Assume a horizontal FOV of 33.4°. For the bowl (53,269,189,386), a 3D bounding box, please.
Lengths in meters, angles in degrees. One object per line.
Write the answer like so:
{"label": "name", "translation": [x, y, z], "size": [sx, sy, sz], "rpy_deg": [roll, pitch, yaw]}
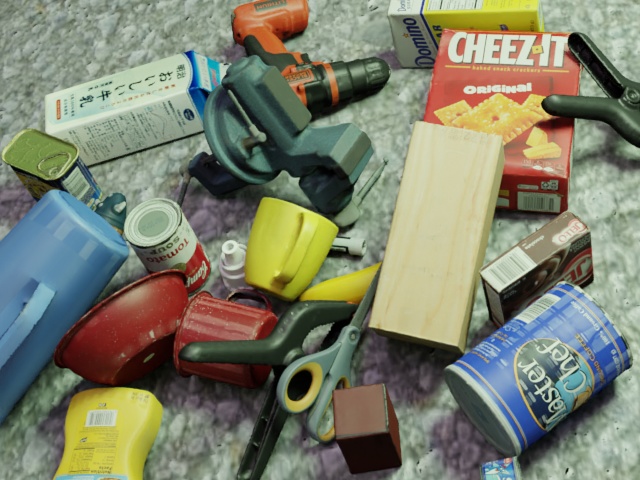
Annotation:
{"label": "bowl", "translation": [-0.190, 0.101, 1.095], "size": [0.162, 0.162, 0.055], "rpy_deg": [-36, 75, -10]}

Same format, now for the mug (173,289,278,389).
{"label": "mug", "translation": [-0.088, 0.097, 1.100], "size": [0.082, 0.093, 0.117], "rpy_deg": [12, 46, 18]}

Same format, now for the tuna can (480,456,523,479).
{"label": "tuna can", "translation": [0.164, 0.233, 0.923], "size": [0.034, 0.086, 0.086], "rpy_deg": [-13, 52, 10]}

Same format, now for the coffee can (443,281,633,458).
{"label": "coffee can", "translation": [0.200, 0.119, 0.984], "size": [0.140, 0.103, 0.103], "rpy_deg": [-35, 53, -10]}

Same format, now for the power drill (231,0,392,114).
{"label": "power drill", "translation": [-0.023, -0.232, 1.327], "size": [0.184, 0.057, 0.188], "rpy_deg": [-14, 48, -11]}

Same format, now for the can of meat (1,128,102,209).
{"label": "can of meat", "translation": [-0.323, -0.079, 1.297], "size": [0.102, 0.084, 0.057], "rpy_deg": [21, 63, 28]}

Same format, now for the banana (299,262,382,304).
{"label": "banana", "translation": [0.074, 0.031, 1.131], "size": [0.197, 0.037, 0.070], "rpy_deg": [-29, 23, -9]}

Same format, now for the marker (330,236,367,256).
{"label": "marker", "translation": [-0.008, 0.001, 1.184], "size": [0.121, 0.020, 0.020], "rpy_deg": [7, 57, 21]}

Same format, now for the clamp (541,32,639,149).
{"label": "clamp", "translation": [0.314, -0.140, 1.130], "size": [0.171, 0.039, 0.120], "rpy_deg": [35, 63, 6]}

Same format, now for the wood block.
{"label": "wood block", "translation": [0.117, -0.001, 1.052], "size": [0.090, 0.090, 0.206], "rpy_deg": [12, 82, 13]}

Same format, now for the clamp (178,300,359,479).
{"label": "clamp", "translation": [-0.032, 0.132, 1.052], "size": [0.209, 0.164, 0.036], "rpy_deg": [-29, 26, -33]}

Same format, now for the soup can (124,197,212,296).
{"label": "soup can", "translation": [-0.167, 0.009, 1.174], "size": [0.068, 0.102, 0.068], "rpy_deg": [-8, 53, 11]}

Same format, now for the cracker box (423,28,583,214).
{"label": "cracker box", "translation": [0.201, -0.137, 1.183], "size": [0.164, 0.072, 0.213], "rpy_deg": [5, 57, 14]}

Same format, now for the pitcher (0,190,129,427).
{"label": "pitcher", "translation": [-0.312, 0.072, 1.108], "size": [0.149, 0.145, 0.243], "rpy_deg": [41, 91, 28]}

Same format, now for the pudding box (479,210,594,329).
{"label": "pudding box", "translation": [0.215, 0.035, 1.049], "size": [0.113, 0.090, 0.039], "rpy_deg": [-32, 51, -6]}

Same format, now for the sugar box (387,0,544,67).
{"label": "sugar box", "translation": [0.174, -0.250, 1.265], "size": [0.176, 0.093, 0.048], "rpy_deg": [0, 54, 17]}

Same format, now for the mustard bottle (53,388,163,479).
{"label": "mustard bottle", "translation": [-0.218, 0.242, 1.049], "size": [0.096, 0.058, 0.191], "rpy_deg": [-3, 54, 15]}

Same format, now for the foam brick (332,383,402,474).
{"label": "foam brick", "translation": [0.045, 0.178, 1.004], "size": [0.053, 0.078, 0.051], "rpy_deg": [-9, 52, 8]}

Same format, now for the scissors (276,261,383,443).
{"label": "scissors", "translation": [0.013, 0.097, 1.048], "size": [0.016, 0.096, 0.201], "rpy_deg": [0, 72, 52]}
